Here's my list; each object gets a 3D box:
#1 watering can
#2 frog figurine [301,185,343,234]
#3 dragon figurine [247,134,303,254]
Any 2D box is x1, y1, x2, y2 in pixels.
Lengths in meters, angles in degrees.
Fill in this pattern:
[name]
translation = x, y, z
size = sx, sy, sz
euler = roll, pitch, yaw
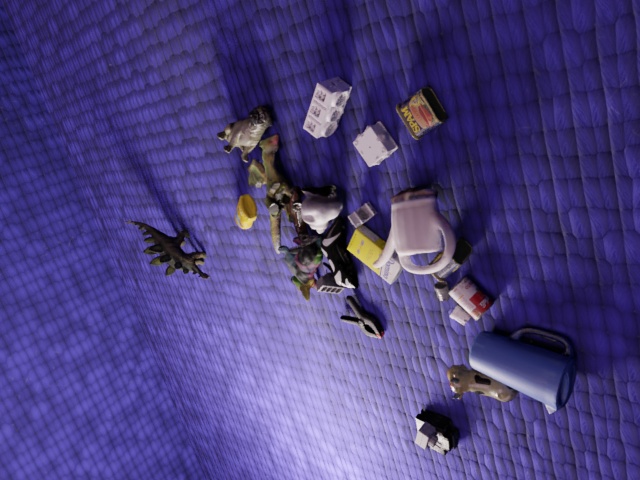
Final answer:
[watering can]
translation = 0.230, -0.021, 1.369
size = 0.346, 0.104, 0.225
euler = -9, 85, 61
[frog figurine]
translation = 0.005, -0.079, 1.572
size = 0.124, 0.139, 0.156
euler = 31, 130, 40
[dragon figurine]
translation = -0.175, -0.167, 1.756
size = 0.247, 0.123, 0.401
euler = 50, 140, 37
